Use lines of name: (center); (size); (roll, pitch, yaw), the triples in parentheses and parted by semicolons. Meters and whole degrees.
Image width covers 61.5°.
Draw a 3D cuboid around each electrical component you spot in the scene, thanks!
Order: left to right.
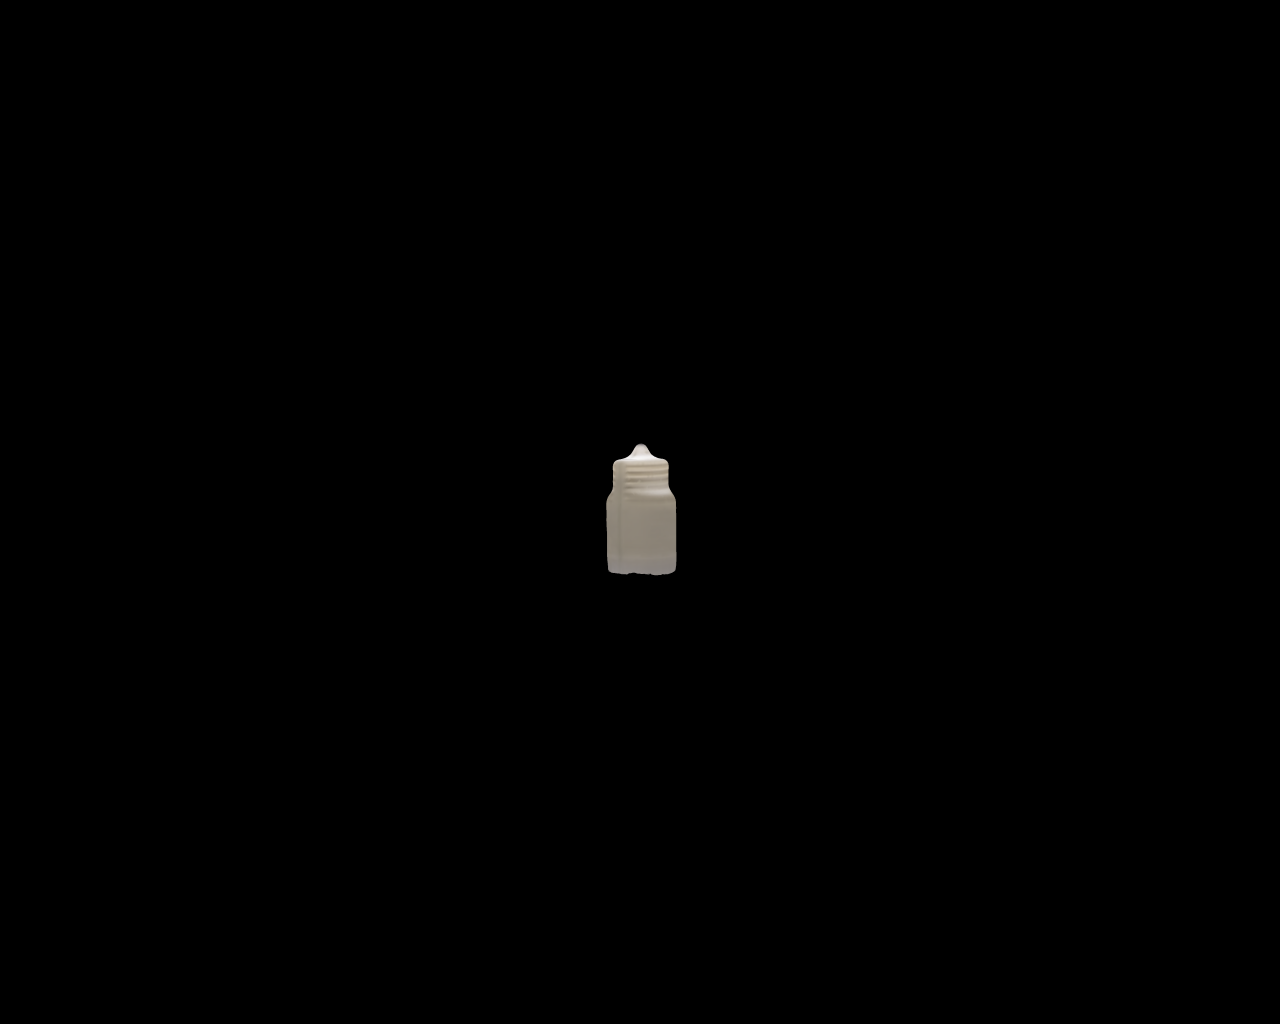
electrical component: (0.001, -0.003, 0.650); (0.043, 0.081, 0.043); (0, 4, 0)
